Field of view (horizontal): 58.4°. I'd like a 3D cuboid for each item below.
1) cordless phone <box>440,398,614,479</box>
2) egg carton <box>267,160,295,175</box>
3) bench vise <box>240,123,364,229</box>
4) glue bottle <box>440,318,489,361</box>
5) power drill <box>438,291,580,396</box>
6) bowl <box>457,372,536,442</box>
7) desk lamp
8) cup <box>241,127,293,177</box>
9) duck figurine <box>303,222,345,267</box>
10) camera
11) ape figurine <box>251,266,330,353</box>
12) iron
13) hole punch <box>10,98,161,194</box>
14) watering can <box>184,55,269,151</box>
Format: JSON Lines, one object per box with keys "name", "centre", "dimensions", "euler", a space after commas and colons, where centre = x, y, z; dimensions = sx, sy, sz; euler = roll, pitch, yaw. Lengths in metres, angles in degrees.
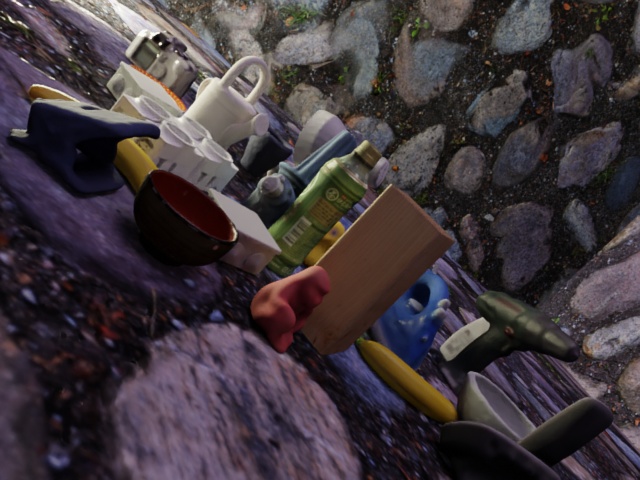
{"name": "cordless phone", "centre": [0.256, 0.241, 0.708], "dimensions": [0.148, 0.185, 0.094], "euler": [38, 13, -23]}
{"name": "egg carton", "centre": [-0.045, -0.107, 1.231], "dimensions": [0.150, 0.069, 0.107], "euler": [48, 13, 24]}
{"name": "bench vise", "centre": [-0.015, -0.085, 0.887], "dimensions": [0.121, 0.219, 0.207], "euler": [42, 12, -5]}
{"name": "glue bottle", "centre": [0.320, 0.186, 1.140], "dimensions": [0.037, 0.173, 0.078], "euler": [36, 13, -29]}
{"name": "power drill", "centre": [0.318, 0.197, 1.013], "dimensions": [0.076, 0.208, 0.229], "euler": [36, 13, -29]}
{"name": "bowl", "centre": [0.258, 0.281, 0.846], "dimensions": [0.168, 0.074, 0.167], "euler": [41, 12, -10]}
{"name": "desk lamp", "centre": [0.015, -0.111, 1.091], "dimensions": [0.203, 0.213, 0.118], "euler": [45, 12, 12]}
{"name": "cup", "centre": [-0.114, -0.177, 1.195], "dimensions": [0.091, 0.095, 0.118], "euler": [47, 12, 19]}
{"name": "duck figurine", "centre": [0.009, 0.004, 0.981], "dimensions": [0.077, 0.086, 0.105], "euler": [50, 14, 31]}
{"name": "camera", "centre": [-0.315, -0.380, 1.233], "dimensions": [0.143, 0.100, 0.137], "euler": [44, 12, 7]}
{"name": "ape figurine", "centre": [-0.026, 0.067, 0.629], "dimensions": [0.076, 0.092, 0.078], "euler": [50, 14, 31]}
{"name": "iron", "centre": [0.162, 0.120, 0.934], "dimensions": [0.119, 0.141, 0.258], "euler": [41, 12, -8]}
{"name": "hole punch", "centre": [-0.232, -0.110, 0.580], "dimensions": [0.101, 0.091, 0.109], "euler": [42, 12, -3]}
{"name": "watering can", "centre": [-0.158, -0.242, 1.035], "dimensions": [0.173, 0.194, 0.101], "euler": [44, 12, 7]}
